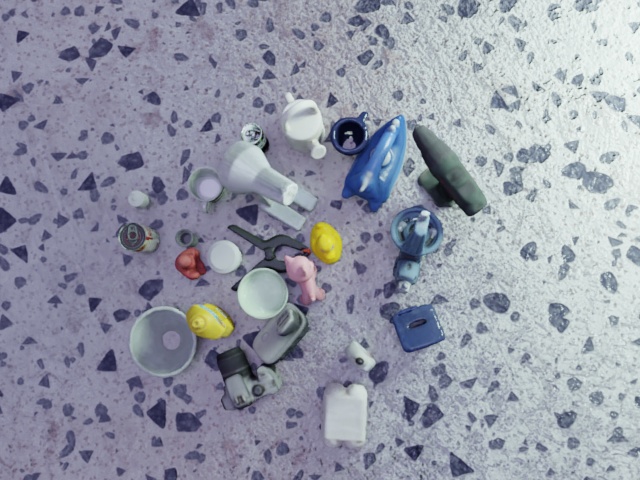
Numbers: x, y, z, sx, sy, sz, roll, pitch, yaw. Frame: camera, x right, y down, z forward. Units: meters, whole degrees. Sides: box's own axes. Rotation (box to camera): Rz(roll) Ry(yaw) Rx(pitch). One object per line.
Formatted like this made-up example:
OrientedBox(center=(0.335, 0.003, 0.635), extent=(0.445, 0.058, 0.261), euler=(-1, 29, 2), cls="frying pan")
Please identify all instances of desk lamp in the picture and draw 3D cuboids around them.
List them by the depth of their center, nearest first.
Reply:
OrientedBox(center=(-0.117, -0.126, 1.333), extent=(0.203, 0.213, 0.118), euler=(31, 87, 6), cls="desk lamp")

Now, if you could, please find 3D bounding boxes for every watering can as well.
OrientedBox(center=(-0.038, -0.274, 1.353), extent=(0.173, 0.194, 0.101), euler=(40, 88, 7), cls="watering can")

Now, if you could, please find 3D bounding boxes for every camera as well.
OrientedBox(center=(-0.179, 0.319, 1.350), extent=(0.143, 0.101, 0.137), euler=(-24, 83, 1), cls="camera")

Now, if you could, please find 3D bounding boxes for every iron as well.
OrientedBox(center=(0.146, -0.204, 1.361), extent=(0.118, 0.141, 0.258), euler=(25, 86, 6), cls="iron")

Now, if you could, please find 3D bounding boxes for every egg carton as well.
OrientedBox(center=(0.056, 0.412, 1.342), extent=(0.107, 0.069, 0.150), euler=(2, 84, 4), cls="egg carton")

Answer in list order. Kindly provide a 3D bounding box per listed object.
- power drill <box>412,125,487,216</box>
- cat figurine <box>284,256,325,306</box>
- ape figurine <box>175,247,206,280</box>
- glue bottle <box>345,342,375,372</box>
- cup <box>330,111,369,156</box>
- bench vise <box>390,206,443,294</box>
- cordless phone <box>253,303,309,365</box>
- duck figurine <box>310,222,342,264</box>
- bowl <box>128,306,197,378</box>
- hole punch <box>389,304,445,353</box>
OrientedBox(center=(0.282, -0.147, 1.313), extent=(0.075, 0.208, 0.229), euler=(-40, 83, -1), cls="power drill")
OrientedBox(center=(-0.038, 0.091, 1.355), extent=(0.067, 0.118, 0.128), euler=(-22, 83, 1), cls="cat figurine")
OrientedBox(center=(-0.320, 0.055, 1.389), extent=(0.076, 0.092, 0.078), euler=(14, 85, 5), cls="ape figurine")
OrientedBox(center=(0.092, 0.270, 1.301), extent=(0.078, 0.173, 0.037), euler=(40, 88, 7), cls="glue bottle")
OrientedBox(center=(0.079, -0.254, 1.393), extent=(0.091, 0.095, 0.118), euler=(34, 87, 6), cls="cup")
OrientedBox(center=(0.224, 0.015, 1.295), extent=(0.121, 0.220, 0.207), euler=(-5, 84, 3), cls="bench vise")
OrientedBox(center=(-0.097, 0.218, 1.312), extent=(0.094, 0.185, 0.147), euler=(36, 88, 7), cls="cordless phone")
OrientedBox(center=(0.013, 0.005, 1.376), extent=(0.077, 0.086, 0.104), euler=(-20, 83, 2), cls="duck figurine")
OrientedBox(center=(-0.370, 0.243, 1.382), extent=(0.167, 0.075, 0.167), euler=(0, 84, 4), cls="bowl")
OrientedBox(center=(0.226, 0.205, 1.341), extent=(0.108, 0.091, 0.101), euler=(-20, 83, 2), cls="hole punch")
